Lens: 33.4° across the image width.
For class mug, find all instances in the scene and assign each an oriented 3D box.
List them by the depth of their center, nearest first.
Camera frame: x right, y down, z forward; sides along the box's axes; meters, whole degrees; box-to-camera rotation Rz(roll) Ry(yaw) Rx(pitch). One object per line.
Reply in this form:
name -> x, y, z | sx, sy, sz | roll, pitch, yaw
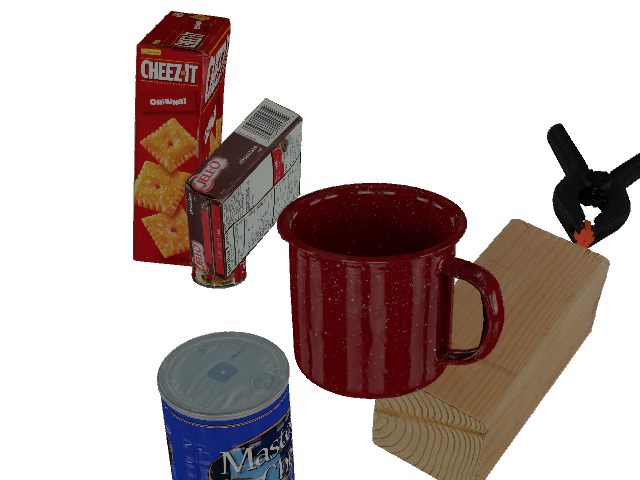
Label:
mug -> 0.036, 0.028, 0.532 | 0.117, 0.081, 0.093 | 13, 29, 27

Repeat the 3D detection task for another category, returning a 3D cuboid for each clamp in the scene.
clamp -> 0.280, -0.062, 1.126 | 0.120, 0.039, 0.171 | 17, 46, 20

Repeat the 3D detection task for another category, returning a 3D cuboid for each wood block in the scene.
wood block -> 0.135, 0.084, 0.833 | 0.091, 0.090, 0.205 | 26, 48, 25

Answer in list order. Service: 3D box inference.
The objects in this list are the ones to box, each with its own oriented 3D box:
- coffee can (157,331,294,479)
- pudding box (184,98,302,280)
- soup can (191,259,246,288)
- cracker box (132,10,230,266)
coffee can -> -0.073, 0.159, 0.861 | 0.103, 0.140, 0.103 | -2, 32, 1
pudding box -> -0.057, -0.039, 0.812 | 0.039, 0.090, 0.113 | 27, 53, 19
soup can -> -0.124, -0.002, 1.293 | 0.068, 0.102, 0.068 | 1, 26, -1
cracker box -> -0.136, -0.104, 1.058 | 0.072, 0.214, 0.164 | 6, 23, 1
